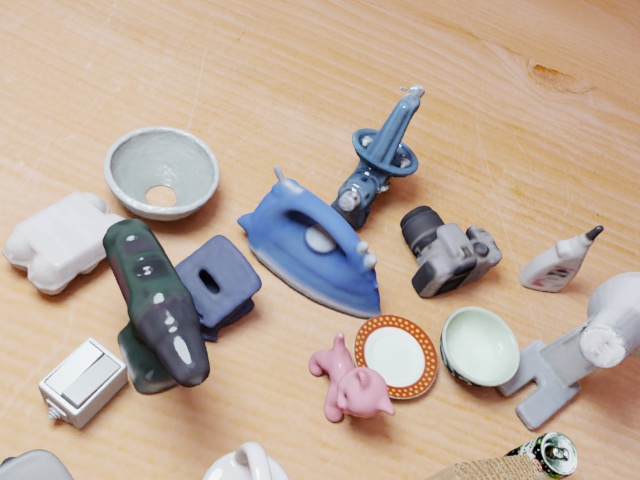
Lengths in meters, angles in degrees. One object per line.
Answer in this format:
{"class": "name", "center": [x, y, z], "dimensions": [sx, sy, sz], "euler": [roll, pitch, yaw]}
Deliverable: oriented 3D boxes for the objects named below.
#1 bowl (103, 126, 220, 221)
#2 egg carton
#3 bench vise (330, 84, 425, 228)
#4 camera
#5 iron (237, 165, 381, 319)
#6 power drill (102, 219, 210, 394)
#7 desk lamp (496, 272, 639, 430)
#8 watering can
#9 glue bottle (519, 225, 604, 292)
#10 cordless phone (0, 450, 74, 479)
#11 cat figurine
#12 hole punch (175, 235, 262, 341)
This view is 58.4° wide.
{"class": "bowl", "center": [-0.238, -0.088, 0.867], "dimensions": [0.168, 0.074, 0.167], "euler": [9, 54, -12]}
{"class": "egg carton", "center": [-0.339, 0.001, 0.776], "dimensions": [0.107, 0.069, 0.150], "euler": [39, 54, 11]}
{"class": "bench vise", "center": [0.106, -0.128, 0.914], "dimensions": [0.121, 0.219, 0.207], "euler": [18, 53, -5]}
{"class": "camera", "center": [0.204, 0.003, 0.929], "dimensions": [0.143, 0.100, 0.136], "euler": [-16, 63, -26]}
{"class": "iron", "center": [0.008, 0.003, 0.841], "dimensions": [0.258, 0.141, 0.119], "euler": [38, 54, 10]}
{"class": "power drill", "center": [-0.191, 0.098, 0.670], "dimensions": [0.076, 0.208, 0.229], "euler": [-19, 64, -27]}
{"class": "desk lamp", "center": [0.385, 0.154, 0.813], "dimensions": [0.204, 0.213, 0.117], "euler": [-26, 67, -30]}
{"class": "watering can", "center": [-0.085, 0.274, 0.591], "dimensions": [0.173, 0.194, 0.100], "euler": [-19, 64, -28]}
{"class": "glue bottle", "center": [0.401, 0.027, 0.931], "dimensions": [0.078, 0.173, 0.037], "euler": [7, 55, -13]}
{"class": "cordless phone", "center": [-0.310, 0.257, 0.536], "dimensions": [0.094, 0.185, 0.148], "euler": [43, 55, 14]}
{"class": "cat figurine", "center": [0.043, 0.182, 0.744], "dimensions": [0.067, 0.117, 0.127], "euler": [-11, 61, -24]}
{"class": "hole punch", "center": [-0.144, 0.064, 0.782], "dimensions": [0.101, 0.091, 0.108], "euler": [-31, 70, -32]}
